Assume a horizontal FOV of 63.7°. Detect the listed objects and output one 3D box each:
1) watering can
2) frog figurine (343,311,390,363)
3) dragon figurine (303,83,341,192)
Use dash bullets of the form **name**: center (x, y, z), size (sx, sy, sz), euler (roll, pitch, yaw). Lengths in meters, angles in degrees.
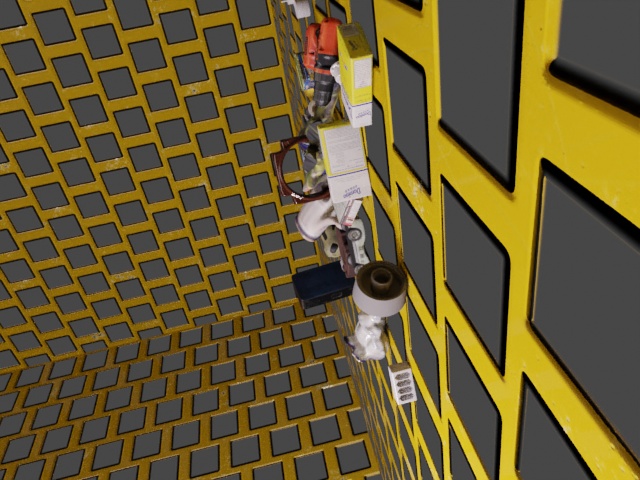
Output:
- **watering can**: center (0.005, -0.085, 1.680), size (0.220, 0.103, 0.356), euler (-56, 22, 30)
- **frog figurine**: center (0.147, 0.245, 1.409), size (0.139, 0.122, 0.157), euler (-91, 26, -70)
- **dragon figurine**: center (0.002, -0.301, 1.378), size (0.248, 0.122, 0.402), euler (-109, 25, -58)
